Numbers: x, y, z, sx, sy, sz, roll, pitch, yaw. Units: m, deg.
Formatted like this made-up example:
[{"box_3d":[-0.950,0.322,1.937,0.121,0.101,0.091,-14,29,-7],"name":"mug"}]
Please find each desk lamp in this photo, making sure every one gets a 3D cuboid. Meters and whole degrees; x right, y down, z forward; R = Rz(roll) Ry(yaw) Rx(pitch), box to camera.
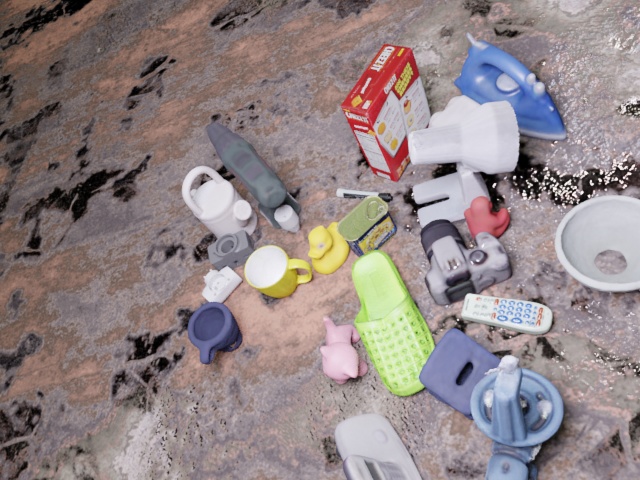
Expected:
[{"box_3d":[0.246,-0.131,1.001,0.203,0.214,0.118,-17,55,15],"name":"desk lamp"}]

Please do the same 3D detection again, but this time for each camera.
[{"box_3d":[0.236,0.020,0.984,0.143,0.101,0.136,-24,53,9],"name":"camera"}]

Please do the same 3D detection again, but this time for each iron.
[{"box_3d":[0.369,-0.299,1.095,0.118,0.142,0.257,-40,53,-3],"name":"iron"}]

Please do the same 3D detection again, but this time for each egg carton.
[{"box_3d":[0.288,-0.217,1.126,0.107,0.070,0.150,-41,53,-4],"name":"egg carton"}]

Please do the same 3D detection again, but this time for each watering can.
[{"box_3d":[-0.210,-0.078,1.187,0.172,0.195,0.101,-2,60,24],"name":"watering can"}]

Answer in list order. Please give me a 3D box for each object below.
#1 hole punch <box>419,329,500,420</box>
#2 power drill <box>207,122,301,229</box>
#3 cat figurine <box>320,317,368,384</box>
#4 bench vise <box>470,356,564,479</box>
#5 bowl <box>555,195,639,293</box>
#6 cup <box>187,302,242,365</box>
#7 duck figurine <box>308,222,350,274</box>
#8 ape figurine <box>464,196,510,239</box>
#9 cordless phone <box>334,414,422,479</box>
[{"box_3d":[0.221,0.205,0.883,0.100,0.091,0.109,28,75,35],"name":"hole punch"},{"box_3d":[-0.127,-0.121,1.167,0.075,0.209,0.228,-42,53,-4],"name":"power drill"},{"box_3d":[0.031,0.188,0.962,0.067,0.118,0.127,-24,54,10],"name":"cat figurine"},{"box_3d":[0.263,0.251,0.754,0.121,0.220,0.207,-11,57,18],"name":"bench vise"},{"box_3d":[0.459,0.017,0.901,0.167,0.075,0.167,-11,57,18],"name":"bowl"},{"box_3d":[-0.189,0.186,1.078,0.091,0.095,0.118,-8,58,20],"name":"cup"},{"box_3d":[0.010,0.004,1.105,0.077,0.086,0.105,15,67,31],"name":"duck figurine"},{"box_3d":[0.287,-0.043,1.005,0.077,0.092,0.076,23,72,34],"name":"ape figurine"},{"box_3d":[0.067,0.312,0.827,0.094,0.186,0.147,-36,52,1],"name":"cordless phone"}]
